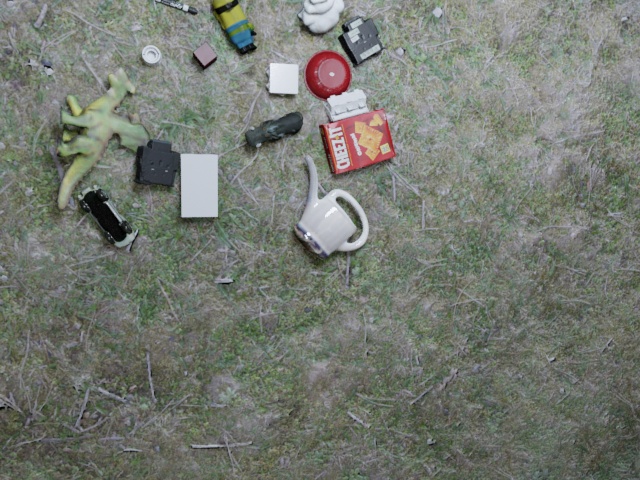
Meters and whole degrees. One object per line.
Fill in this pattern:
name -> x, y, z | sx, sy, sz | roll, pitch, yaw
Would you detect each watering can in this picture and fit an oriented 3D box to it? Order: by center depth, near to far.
watering can -> 0.005, -0.083, 1.646 | 0.225, 0.105, 0.344 | -44, 106, -4

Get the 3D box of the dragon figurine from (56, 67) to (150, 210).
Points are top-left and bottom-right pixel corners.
dragon figurine -> -0.606, -0.283, 1.460 | 0.243, 0.123, 0.407 | 3, 99, -24

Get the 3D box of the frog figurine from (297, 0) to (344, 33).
frog figurine -> 0.010, -0.687, 1.533 | 0.138, 0.161, 0.121 | -21, 106, -11
